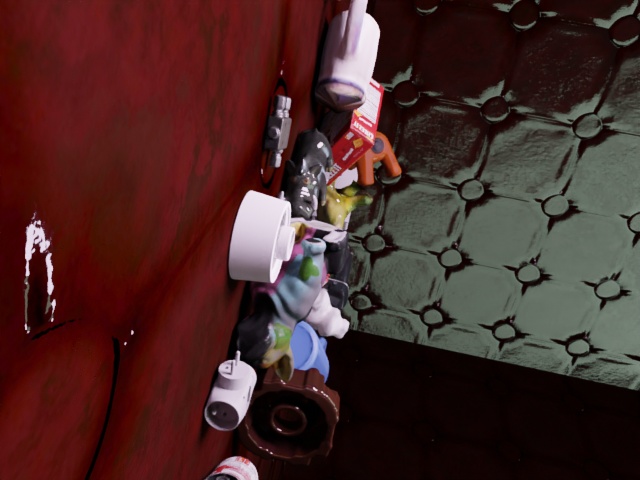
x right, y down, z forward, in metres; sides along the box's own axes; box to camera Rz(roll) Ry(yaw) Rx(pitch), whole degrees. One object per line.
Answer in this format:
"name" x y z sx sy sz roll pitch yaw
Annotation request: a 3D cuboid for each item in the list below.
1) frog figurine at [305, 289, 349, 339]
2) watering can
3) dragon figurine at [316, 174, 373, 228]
"frog figurine" 0.000 0.182 1.321 0.125 0.159 0.134 -76 175 -54
"watering can" 0.057 -0.363 1.041 0.347 0.104 0.224 177 -74 -90
"dragon figurine" 0.004 -0.064 1.279 0.241 0.121 0.416 -58 -163 10
